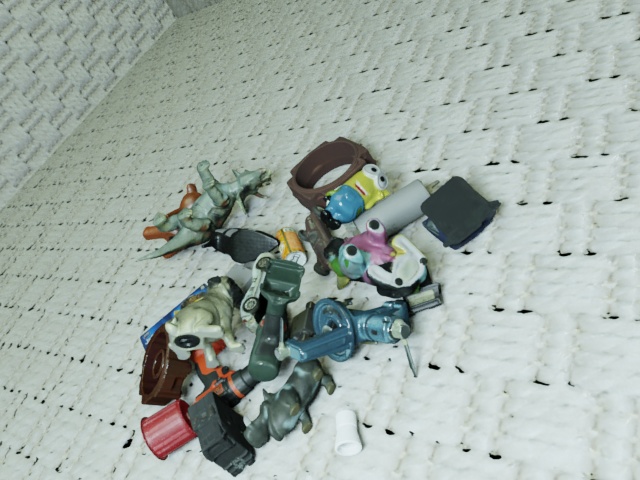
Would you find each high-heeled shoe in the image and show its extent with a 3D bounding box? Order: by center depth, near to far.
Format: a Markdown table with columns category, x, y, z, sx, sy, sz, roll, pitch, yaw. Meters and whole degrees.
| category | x | y | z | sx | sy | sz | roll | pitch | yaw |
| --- | --- | --- | --- | --- | --- | --- | --- | --- | --- |
| high-heeled shoe | -0.183 | 0.003 | 1.358 | 0.249 | 0.086 | 0.145 | 1 | 11 | 25 |

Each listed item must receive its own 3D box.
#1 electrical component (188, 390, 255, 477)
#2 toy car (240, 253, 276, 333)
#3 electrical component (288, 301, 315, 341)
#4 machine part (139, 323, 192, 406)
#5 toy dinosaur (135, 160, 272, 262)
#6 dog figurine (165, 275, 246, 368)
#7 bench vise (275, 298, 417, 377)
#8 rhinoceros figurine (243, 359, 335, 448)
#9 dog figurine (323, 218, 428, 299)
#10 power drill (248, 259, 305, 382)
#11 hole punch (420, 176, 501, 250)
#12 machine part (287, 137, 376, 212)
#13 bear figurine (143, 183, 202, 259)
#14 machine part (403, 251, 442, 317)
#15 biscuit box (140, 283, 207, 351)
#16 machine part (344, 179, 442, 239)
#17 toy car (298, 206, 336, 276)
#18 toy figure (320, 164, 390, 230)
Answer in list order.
| category | x | y | z | sx | sy | sz | roll | pitch | yaw |
| --- | --- | --- | --- | --- | --- | --- | --- | --- | --- |
| electrical component | -0.180 | 0.341 | 0.974 | 0.058 | 0.114 | 0.134 | -34 | 40 | -2 |
| toy car | -0.130 | 0.117 | 1.201 | 0.056 | 0.073 | 0.202 | -9 | 45 | 25 |
| electrical component | -0.024 | 0.177 | 1.089 | 0.078 | 0.045 | 0.102 | -44 | 25 | 38 |
| machine part | -0.333 | 0.267 | 1.155 | 0.179 | 0.056 | 0.179 | -34 | 47 | 45 |
| toy dinosaur | -0.306 | -0.065 | 1.443 | 0.405 | 0.192 | 0.131 | -48 | 47 | -6 |
| dog figurine | -0.235 | 0.137 | 1.084 | 0.121 | 0.172 | 0.191 | -25 | 48 | 15 |
| bench vise | 0.039 | 0.169 | 0.950 | 0.240 | 0.128 | 0.224 | -14 | 18 | -33 |
| rhinoceros figurine | -0.060 | 0.292 | 0.970 | 0.112 | 0.073 | 0.190 | 23 | 65 | 46 |
| dog figurine | 0.096 | 0.054 | 1.054 | 0.191 | 0.219 | 0.108 | 36 | 70 | 4 |
| power drill | -0.087 | 0.137 | 1.034 | 0.086 | 0.207 | 0.232 | 17 | 35 | -5 |
| hole punch | 0.274 | -0.046 | 1.080 | 0.142 | 0.092 | 0.116 | -38 | 68 | -7 |
| machine part | 0.029 | -0.163 | 1.365 | 0.201 | 0.087 | 0.201 | -40 | 38 | -8 |
| bear figurine | -0.402 | -0.061 | 1.551 | 0.132 | 0.120 | 0.196 | -18 | 40 | 26 |
| machine part | 0.191 | 0.081 | 1.034 | 0.084 | 0.039 | 0.139 | -29 | 40 | 21 |
| biscuit box | -0.326 | 0.196 | 1.273 | 0.203 | 0.062 | 0.059 | -40 | 38 | -7 |
| machine part | 0.160 | -0.057 | 1.165 | 0.243 | 0.079 | 0.079 | -32 | 38 | 4 |
| toy car | -0.003 | -0.004 | 1.226 | 0.089 | 0.053 | 0.202 | -60 | 33 | 24 |
| toy figure | 0.071 | -0.095 | 1.161 | 0.180 | 0.082 | 0.089 | -44 | 25 | -20 |
